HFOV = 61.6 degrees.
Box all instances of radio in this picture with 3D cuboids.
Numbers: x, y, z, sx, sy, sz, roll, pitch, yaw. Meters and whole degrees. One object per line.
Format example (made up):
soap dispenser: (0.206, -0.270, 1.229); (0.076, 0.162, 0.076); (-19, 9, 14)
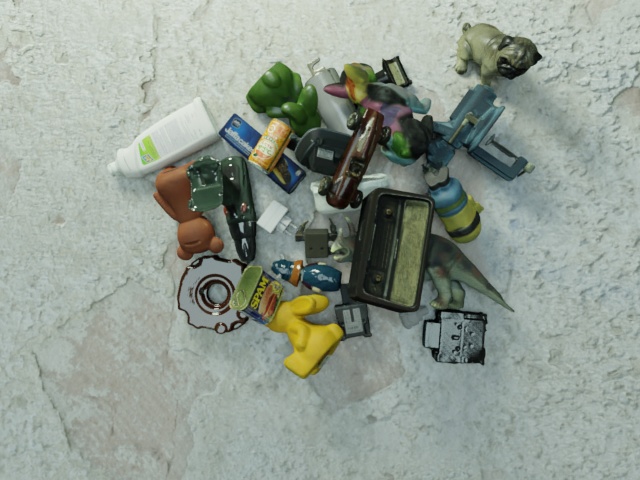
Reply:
radio: (0.136, 0.018, 1.041); (0.131, 0.073, 0.229); (13, 77, -9)

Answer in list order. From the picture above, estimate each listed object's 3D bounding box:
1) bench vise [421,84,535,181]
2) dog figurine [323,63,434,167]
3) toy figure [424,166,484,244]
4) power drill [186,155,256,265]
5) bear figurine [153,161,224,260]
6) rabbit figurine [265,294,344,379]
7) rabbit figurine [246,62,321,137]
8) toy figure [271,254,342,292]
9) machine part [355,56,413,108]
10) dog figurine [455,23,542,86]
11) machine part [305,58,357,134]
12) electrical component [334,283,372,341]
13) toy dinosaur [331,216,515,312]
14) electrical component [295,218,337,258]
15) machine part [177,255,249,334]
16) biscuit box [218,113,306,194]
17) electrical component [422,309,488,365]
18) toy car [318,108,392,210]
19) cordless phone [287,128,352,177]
bench vise: (0.336, -0.197, 1.139); (0.241, 0.129, 0.223); (36, 93, 5)
dog figurine: (0.116, -0.267, 1.095); (0.219, 0.108, 0.191); (22, 54, -25)
toy figure: (0.276, -0.067, 1.124); (0.180, 0.082, 0.089); (48, 58, -37)
power drill: (-0.188, -0.073, 1.102); (0.086, 0.207, 0.232); (-10, 78, 19)
bear figurine: (-0.273, -0.065, 1.157); (0.120, 0.132, 0.195); (-16, 109, 14)
rabbit figurine: (-0.046, 0.187, 1.142); (0.173, 0.122, 0.162); (36, 104, 23)
rabbit figurine: (-0.054, -0.291, 1.141); (0.170, 0.159, 0.121); (46, 81, -14)
toy figure: (-0.031, 0.077, 1.171); (0.155, 0.064, 0.057); (11, 128, 5)
machine part: (0.127, -0.344, 1.182); (0.139, 0.039, 0.084); (-28, 97, -1)
dog figurine: (0.360, -0.399, 1.102); (0.172, 0.190, 0.121); (44, 90, 2)
machine part: (0.038, -0.279, 1.162); (0.079, 0.079, 0.243); (-29, 90, 1)
electrical component: (0.070, 0.155, 1.175); (0.075, 0.048, 0.119); (-6, 91, 0)
toy dinosaur: (0.216, 0.046, 1.144); (0.405, 0.131, 0.192); (6, 90, -5)
electrical component: (-0.004, -0.003, 1.180); (0.102, 0.045, 0.078); (-6, 118, 3)
machine part: (-0.226, 0.117, 1.175); (0.179, 0.056, 0.179); (0, 88, 2)
biscuit box: (-0.125, -0.187, 1.172); (0.203, 0.059, 0.063); (40, 90, 1)
electrical component: (0.291, 0.208, 1.166); (0.134, 0.058, 0.114); (3, 88, 0)
toy car: (0.070, -0.153, 1.032); (0.089, 0.053, 0.202); (23, 97, -22)
cordless phone: (0.008, -0.181, 1.129); (0.146, 0.184, 0.088); (11, 96, -24)
